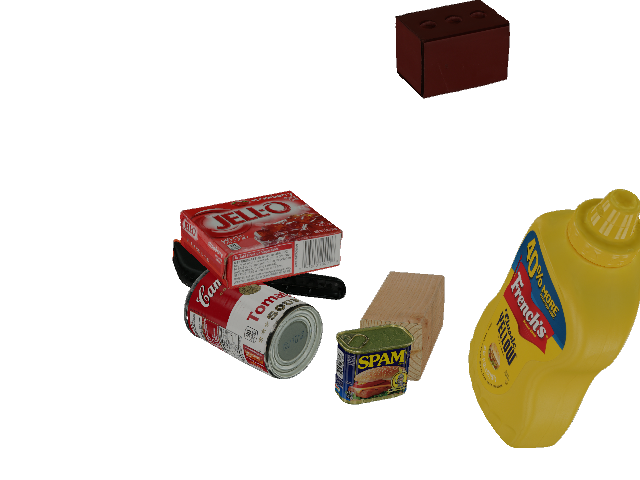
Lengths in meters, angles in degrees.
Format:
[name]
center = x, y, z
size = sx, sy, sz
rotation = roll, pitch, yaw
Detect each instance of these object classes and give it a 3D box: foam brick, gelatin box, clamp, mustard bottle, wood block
[foam brick]
center = 0.105, -0.154, 0.854
size = 0.078, 0.051, 0.053
rotation = -15, 36, -15
[gelatin box]
center = -0.041, -0.003, 0.725
size = 0.089, 0.030, 0.073
rotation = -11, 30, -29
[clamp]
center = -0.099, 0.046, 1.202
size = 0.210, 0.036, 0.164
rotation = 19, 24, 29
[mustard bottle]
center = 0.144, 0.039, 0.635
size = 0.058, 0.096, 0.192
rotation = 1, -39, -13
[wood block]
center = 0.126, 0.124, 1.602
size = 0.091, 0.090, 0.206
rotation = 5, 19, 14

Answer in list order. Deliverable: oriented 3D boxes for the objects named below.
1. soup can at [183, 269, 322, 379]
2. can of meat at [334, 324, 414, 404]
[soup can]
center = -0.057, 0.069, 0.903
size = 0.102, 0.068, 0.068
rotation = 22, 14, 37
[can of meat]
center = 0.070, 0.165, 1.422
size = 0.102, 0.084, 0.057
rotation = -6, 25, -22
